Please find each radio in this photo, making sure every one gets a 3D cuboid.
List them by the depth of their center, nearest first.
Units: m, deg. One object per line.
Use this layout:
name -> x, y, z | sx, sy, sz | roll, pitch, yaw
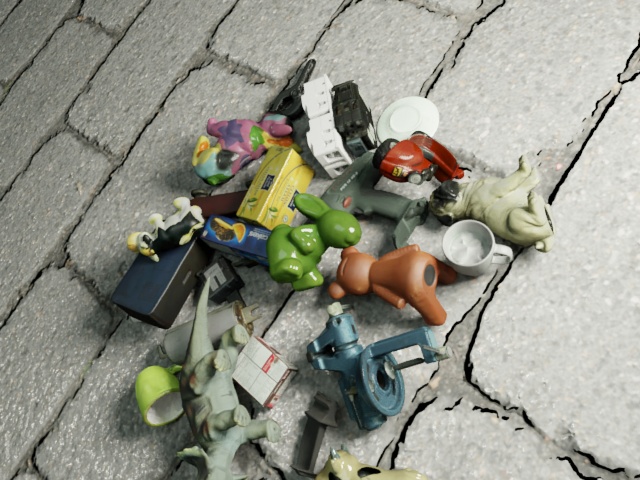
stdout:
radio -> -0.333, 0.066, 1.152 | 0.131, 0.073, 0.229 | 9, 58, 28

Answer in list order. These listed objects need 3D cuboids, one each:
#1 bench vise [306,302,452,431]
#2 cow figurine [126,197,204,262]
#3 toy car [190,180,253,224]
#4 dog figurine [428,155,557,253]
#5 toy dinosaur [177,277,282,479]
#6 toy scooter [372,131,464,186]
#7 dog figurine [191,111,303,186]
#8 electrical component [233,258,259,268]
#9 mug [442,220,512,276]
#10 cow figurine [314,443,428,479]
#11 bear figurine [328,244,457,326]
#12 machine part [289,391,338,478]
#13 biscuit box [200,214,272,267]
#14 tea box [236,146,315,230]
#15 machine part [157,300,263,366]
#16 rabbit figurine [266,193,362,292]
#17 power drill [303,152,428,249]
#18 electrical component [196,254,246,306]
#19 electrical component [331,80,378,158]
bench vise -> 0.100, 0.191, 0.889 | 0.241, 0.128, 0.223 | -25, 67, 33
cow figurine -> -0.317, -0.007, 1.108 | 0.167, 0.068, 0.098 | -33, 51, 3
toy car -> -0.208, -0.076, 1.195 | 0.202, 0.053, 0.089 | -8, 76, 17
dog figurine -> 0.295, -0.039, 0.937 | 0.191, 0.121, 0.172 | -22, 56, 30
toy dinosaur -> -0.198, 0.286, 0.972 | 0.192, 0.131, 0.405 | -33, 59, 23
toy scooter -> 0.191, -0.142, 0.995 | 0.135, 0.184, 0.075 | 40, 132, 21
dog figurine -> -0.155, -0.205, 1.192 | 0.219, 0.108, 0.191 | 3, 59, 23
electrical component -> -0.144, 0.023, 1.141 | 0.094, 0.021, 0.063 | -19, 61, 16
mug -> 0.267, 0.022, 0.906 | 0.110, 0.107, 0.081 | 2, 71, 20
cow figurine -> 0.079, 0.391, 0.846 | 0.195, 0.085, 0.127 | -8, 72, 24
bear figurine -> 0.122, 0.075, 0.959 | 0.196, 0.131, 0.120 | -7, 55, 43
machine part -> -0.008, 0.336, 0.923 | 0.084, 0.039, 0.139 | 5, 75, 60
biscuit box -> -0.144, 0.005, 1.100 | 0.203, 0.059, 0.063 | 15, 72, 24
tea box -> -0.090, -0.099, 1.121 | 0.068, 0.098, 0.169 | 14, 76, 38
machine part -> -0.223, 0.187, 1.074 | 0.243, 0.079, 0.079 | -24, 61, 12
rabbit figurine -> -0.002, -0.003, 0.976 | 0.170, 0.121, 0.159 | -26, 53, 20
power drill -> 0.090, -0.050, 1.040 | 0.208, 0.085, 0.232 | 28, 79, 39
electrical component -> -0.201, 0.098, 1.120 | 0.075, 0.047, 0.119 | -36, 57, 7
electrical component -> 0.072, -0.240, 1.102 | 0.058, 0.114, 0.134 | -16, 61, 20
